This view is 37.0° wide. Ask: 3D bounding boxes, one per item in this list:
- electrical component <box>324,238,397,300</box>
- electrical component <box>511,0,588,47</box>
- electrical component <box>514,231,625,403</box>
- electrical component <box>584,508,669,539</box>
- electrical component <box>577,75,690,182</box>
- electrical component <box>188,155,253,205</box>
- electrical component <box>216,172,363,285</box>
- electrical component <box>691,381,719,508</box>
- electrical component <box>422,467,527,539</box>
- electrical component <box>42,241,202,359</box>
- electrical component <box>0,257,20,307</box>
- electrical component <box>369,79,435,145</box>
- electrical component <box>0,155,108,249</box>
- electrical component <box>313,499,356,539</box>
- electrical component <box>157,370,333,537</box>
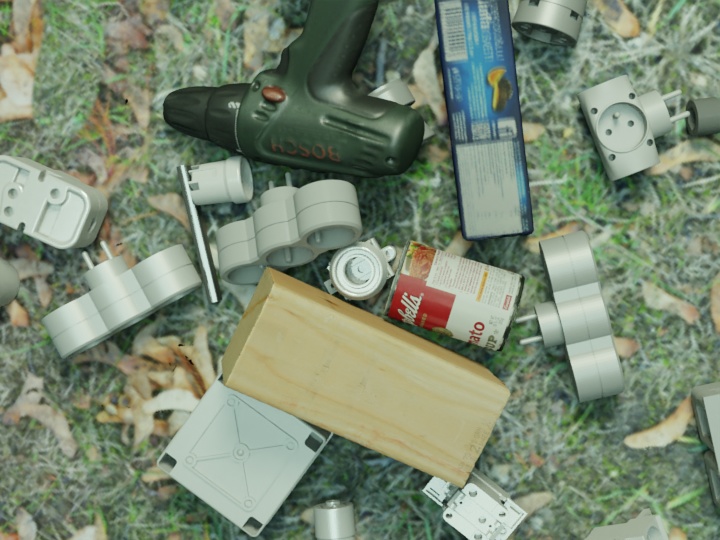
[{"bbox_3d":[0.000,0.000,0.900,0.066,0.055,0.048,-30,90,6],"label":"electrical component"},{"bbox_3d":[0.157,-0.214,0.876,0.055,0.055,0.047,18,91,4],"label":"electrical component"},{"bbox_3d":[0.166,0.043,0.889,0.074,0.052,0.138,-14,92,6],"label":"electrical component"},{"bbox_3d":[0.232,0.271,0.887,0.063,0.079,0.121,-19,91,35],"label":"electrical component"},{"bbox_3d":[0.229,-0.122,0.879,0.079,0.044,0.077,-21,91,6],"label":"electrical component"},{"bbox_3d":[-0.118,-0.075,0.915,0.046,0.040,0.040,-7,93,11],"label":"electrical component"},{"bbox_3d":[-0.063,-0.045,0.887,0.138,0.052,0.073,-23,64,31],"label":"electrical component"},{"bbox_3d":[0.376,0.130,0.872,0.186,0.060,0.105,-13,92,6],"label":"electrical component"},{"bbox_3d":[0.096,0.196,0.899,0.081,0.064,0.042,38,95,2],"label":"electrical component"},{"bbox_3d":[-0.212,0.012,0.920,0.138,0.052,0.073,-29,88,7],"label":"electrical component"},{"bbox_3d":[-0.336,-0.003,0.918,0.043,0.077,0.079,-32,89,6],"label":"electrical component"},{"bbox_3d":[0.030,-0.125,0.896,0.045,0.045,0.055,-30,90,6],"label":"electrical component"},{"bbox_3d":[-0.269,-0.058,0.918,0.095,0.059,0.053,24,95,3],"label":"electrical component"},{"bbox_3d":[-0.021,0.231,0.923,0.044,0.044,0.065,-5,88,5],"label":"electrical component"},{"bbox_3d":[-0.097,0.150,0.916,0.109,0.056,0.108,36,95,2],"label":"electrical component"}]
